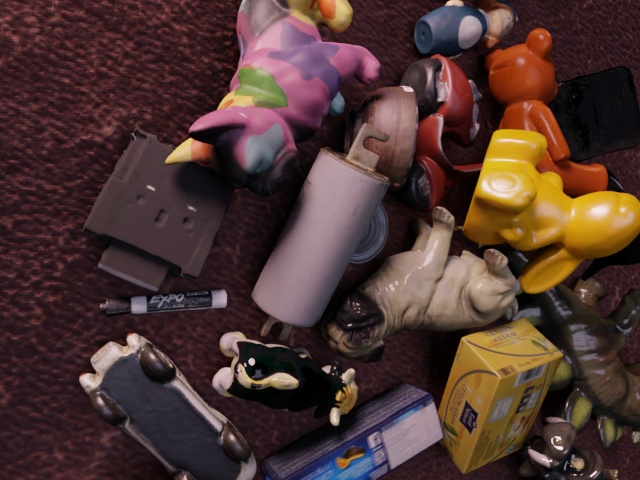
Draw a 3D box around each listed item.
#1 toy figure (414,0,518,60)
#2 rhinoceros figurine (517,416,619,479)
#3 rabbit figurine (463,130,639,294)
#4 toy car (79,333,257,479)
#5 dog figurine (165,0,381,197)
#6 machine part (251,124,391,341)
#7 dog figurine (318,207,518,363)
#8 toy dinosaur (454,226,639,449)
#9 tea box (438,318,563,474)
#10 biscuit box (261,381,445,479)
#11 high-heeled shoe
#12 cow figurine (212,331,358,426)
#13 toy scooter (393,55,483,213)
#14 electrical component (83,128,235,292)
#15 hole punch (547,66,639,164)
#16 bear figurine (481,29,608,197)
[{"bbox_3d":[0.190,-0.263,0.666,0.154,0.064,0.058,-20,63,-21],"label":"toy figure"},{"bbox_3d":[0.305,0.292,0.675,0.073,0.112,0.190,-45,140,-27],"label":"rhinoceros figurine"},{"bbox_3d":[0.246,-0.018,0.577,0.122,0.173,0.162,-62,158,-50],"label":"rabbit figurine"},{"bbox_3d":[-0.142,0.176,0.521,0.073,0.056,0.201,-42,105,-12],"label":"toy car"},{"bbox_3d":[-0.057,-0.147,0.499,0.219,0.108,0.191,-37,99,-34],"label":"dog figurine"},{"bbox_3d":[-0.001,-0.002,0.538,0.079,0.079,0.243,20,107,-23],"label":"machine part"},{"bbox_3d":[0.112,0.083,0.600,0.172,0.121,0.190,38,79,10],"label":"dog figurine"},{"bbox_3d":[0.344,0.140,0.715,0.198,0.105,0.471,-37,94,-15],"label":"toy dinosaur"},{"bbox_3d":[0.202,0.183,0.629,0.098,0.068,0.169,-9,127,-24],"label":"tea box"},{"bbox_3d":[0.038,0.233,0.598,0.203,0.063,0.059,-21,100,-22],"label":"biscuit box"},{"bbox_3d":[0.377,-0.053,0.675,0.086,0.145,0.249,23,51,6],"label":"high-heeled shoe"},{"bbox_3d":[-0.020,0.145,0.552,0.167,0.098,0.068,20,76,-23],"label":"cow figurine"},{"bbox_3d":[0.157,-0.121,0.643,0.135,0.075,0.183,5,91,-26],"label":"toy scooter"},{"bbox_3d":[-0.154,-0.022,0.512,0.115,0.058,0.134,26,80,-20],"label":"electrical component"},{"bbox_3d":[0.358,-0.167,0.737,0.116,0.092,0.142,-13,100,7],"label":"hole punch"},{"bbox_3d":[0.271,-0.148,0.674,0.132,0.120,0.195,4,84,-28],"label":"bear figurine"}]
